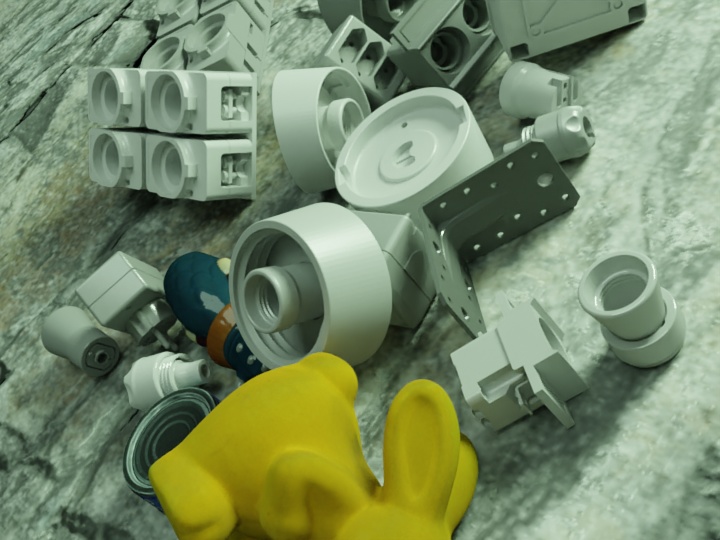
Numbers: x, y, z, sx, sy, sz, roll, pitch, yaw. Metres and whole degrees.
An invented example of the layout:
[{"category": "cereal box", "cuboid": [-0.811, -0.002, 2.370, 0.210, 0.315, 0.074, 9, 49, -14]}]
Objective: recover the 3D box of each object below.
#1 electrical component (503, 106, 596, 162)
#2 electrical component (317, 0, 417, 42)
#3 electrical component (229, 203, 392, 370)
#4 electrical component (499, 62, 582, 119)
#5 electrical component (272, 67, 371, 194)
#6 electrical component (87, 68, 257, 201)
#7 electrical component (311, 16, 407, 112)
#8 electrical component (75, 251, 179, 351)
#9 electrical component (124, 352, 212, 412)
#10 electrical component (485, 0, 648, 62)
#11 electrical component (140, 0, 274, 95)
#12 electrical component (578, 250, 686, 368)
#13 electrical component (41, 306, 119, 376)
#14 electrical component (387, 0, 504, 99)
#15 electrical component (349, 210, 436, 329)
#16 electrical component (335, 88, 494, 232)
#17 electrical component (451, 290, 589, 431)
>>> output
[{"category": "electrical component", "cuboid": [0.127, -0.089, 0.734, 0.061, 0.035, 0.035, -15, 46, 33]}, {"category": "electrical component", "cuboid": [0.012, -0.234, 0.913, 0.064, 0.099, 0.099, 18, 67, 40]}, {"category": "electrical component", "cuboid": [-0.039, 0.015, 0.678, 0.060, 0.108, 0.108, -13, 19, -42]}, {"category": "electrical component", "cuboid": [0.129, -0.124, 0.763, 0.046, 0.040, 0.040, 24, 71, 43]}, {"category": "electrical component", "cuboid": [-0.032, -0.110, 0.838, 0.064, 0.099, 0.099, -5, 51, 29]}, {"category": "electrical component", "cuboid": [-0.173, -0.123, 0.948, 0.186, 0.060, 0.105, 12, 105, 45]}, {"category": "electrical component", "cuboid": [-0.006, -0.162, 0.893, 0.047, 0.066, 0.077, -60, 14, -21]}, {"category": "electrical component", "cuboid": [-0.169, 0.034, 0.842, 0.047, 0.083, 0.075, -41, 77, 0]}, {"category": "electrical component", "cuboid": [-0.138, 0.081, 0.790, 0.062, 0.043, 0.043, -17, 45, 26]}, {"category": "electrical component", "cuboid": [0.142, -0.218, 0.765, 0.109, 0.108, 0.056, -18, 45, 3]}, {"category": "electrical component", "cuboid": [-0.152, -0.237, 1.079, 0.105, 0.060, 0.186, -20, 44, 24]}, {"category": "electrical component", "cuboid": [0.152, 0.023, 0.595, 0.045, 0.055, 0.045, -22, 43, 22]}, {"category": "electrical component", "cuboid": [-0.228, 0.061, 0.885, 0.065, 0.044, 0.044, 25, 72, 44]}, {"category": "electrical component", "cuboid": [0.081, -0.200, 0.846, 0.121, 0.079, 0.063, -51, 25, -11]}, {"category": "electrical component", "cuboid": [0.000, 0.000, 0.736, 0.096, 0.061, 0.061, 8, 60, 43]}, {"category": "electrical component", "cuboid": [0.043, -0.069, 0.764, 0.108, 0.060, 0.108, -22, 44, 23]}, {"category": "electrical component", "cuboid": [0.090, 0.057, 0.626, 0.064, 0.042, 0.081, -33, 39, 16]}]
